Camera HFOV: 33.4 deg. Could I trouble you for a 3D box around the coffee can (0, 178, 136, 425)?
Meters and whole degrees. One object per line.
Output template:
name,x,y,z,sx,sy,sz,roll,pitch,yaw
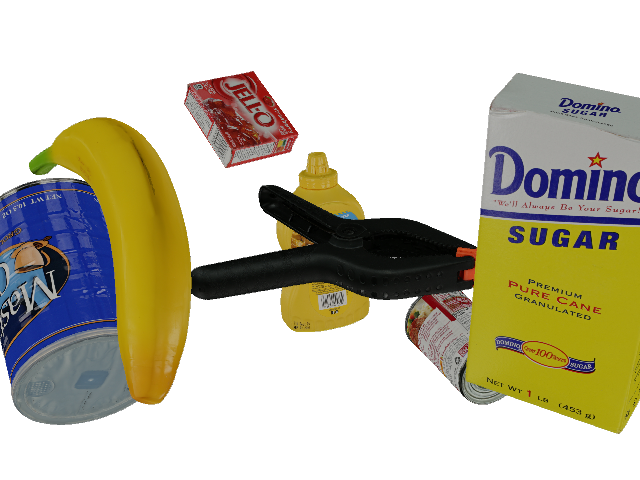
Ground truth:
coffee can,-0.176,0.042,0.744,0.102,0.140,0.103,-17,-35,-12

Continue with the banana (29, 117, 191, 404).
banana,-0.097,-0.008,0.531,0.037,0.070,0.198,12,30,-36

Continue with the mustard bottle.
mustard bottle,0.001,-0.001,1.143,0.096,0.192,0.058,-10,22,-17

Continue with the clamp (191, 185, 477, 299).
clamp,0.019,0.003,0.824,0.210,0.036,0.164,4,30,10

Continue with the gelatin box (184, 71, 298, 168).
gelatin box,-0.075,-0.115,0.996,0.073,0.089,0.030,-17,-30,-32

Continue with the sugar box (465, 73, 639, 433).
sugar box,0.128,0.010,0.548,0.093,0.176,0.048,16,39,25

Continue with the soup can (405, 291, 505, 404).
soup can,0.130,0.093,0.965,0.068,0.068,0.102,0,25,-27
